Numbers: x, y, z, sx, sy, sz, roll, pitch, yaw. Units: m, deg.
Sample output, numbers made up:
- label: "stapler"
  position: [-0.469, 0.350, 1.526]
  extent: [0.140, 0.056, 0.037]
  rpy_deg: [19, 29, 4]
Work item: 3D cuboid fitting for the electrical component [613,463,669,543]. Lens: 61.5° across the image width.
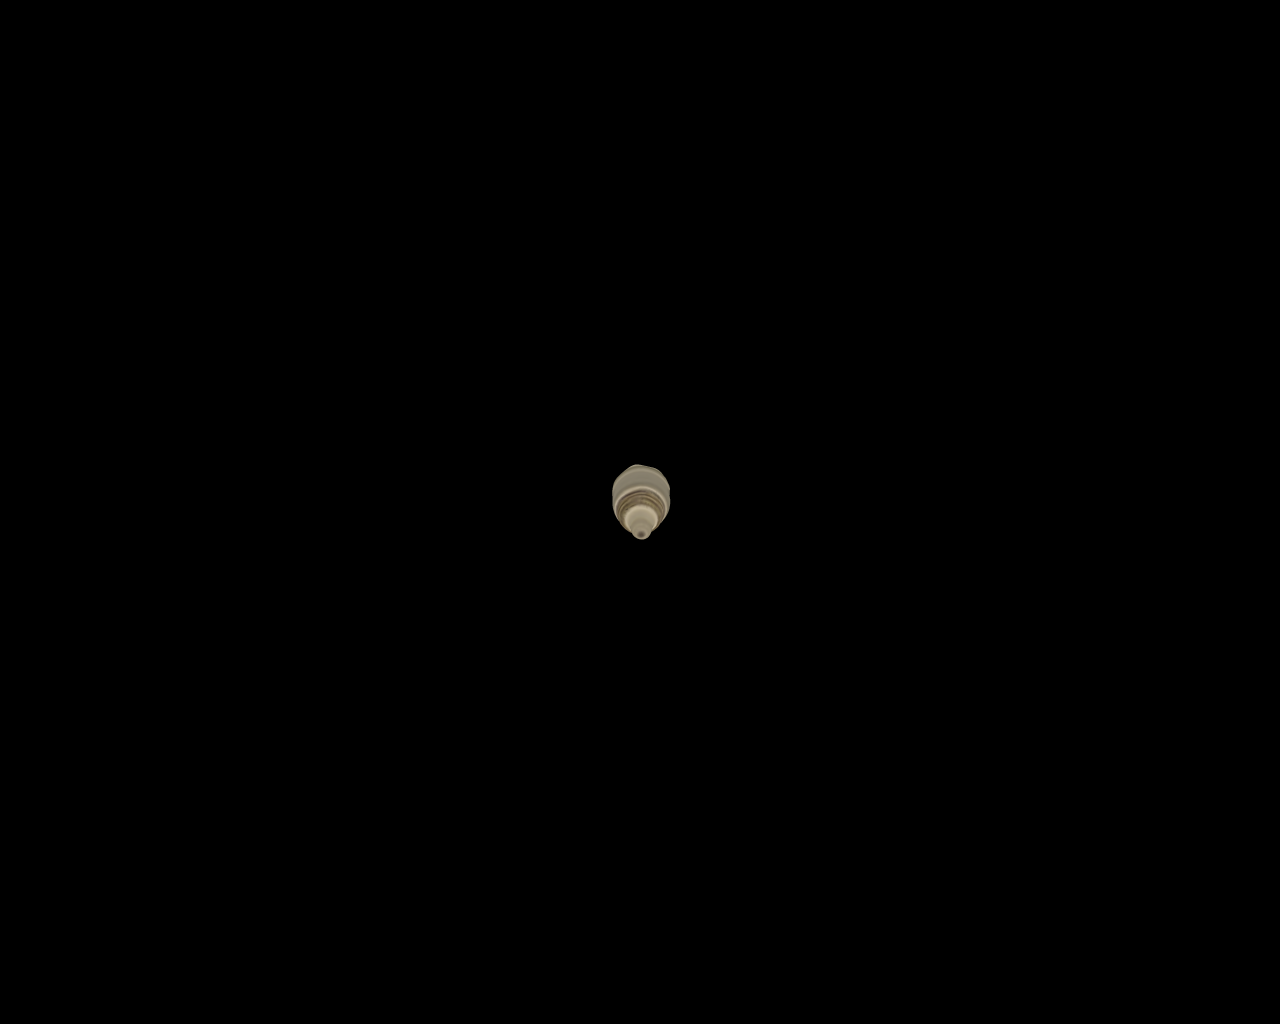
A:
- label: "electrical component"
  position: [0.001, -0.003, 0.650]
  extent: [0.035, 0.035, 0.061]
  rpy_deg: [0, 32, 0]
